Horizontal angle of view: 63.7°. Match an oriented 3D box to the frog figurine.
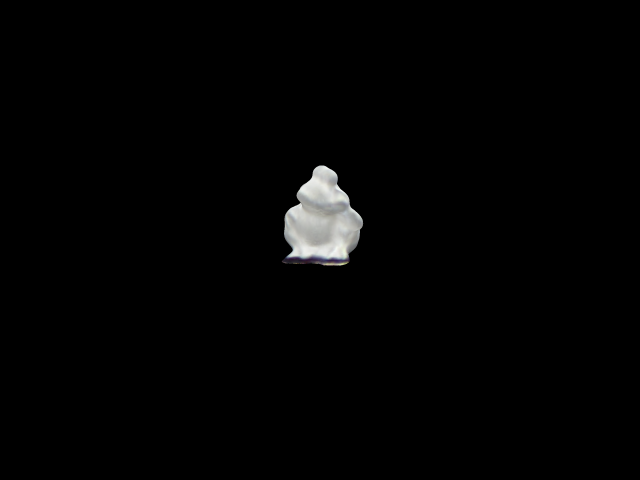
[{"bbox_3d":[0.003,-0.043,0.850,0.137,0.159,0.123,5,7,39],"label":"frog figurine"}]
